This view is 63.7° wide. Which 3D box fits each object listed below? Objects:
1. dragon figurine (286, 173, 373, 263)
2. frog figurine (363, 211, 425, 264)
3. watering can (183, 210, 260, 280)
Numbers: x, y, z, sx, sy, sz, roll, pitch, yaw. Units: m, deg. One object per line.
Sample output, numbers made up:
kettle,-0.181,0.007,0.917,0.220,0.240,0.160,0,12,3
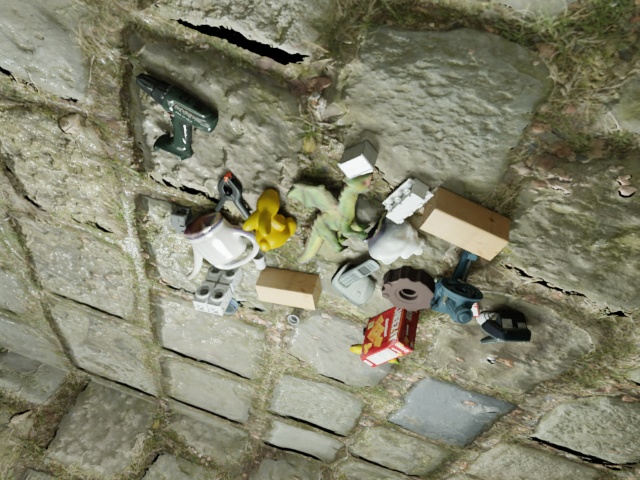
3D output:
dragon figurine,0.005,-0.075,1.484,0.405,0.241,0.125,-27,17,37
frog figurine,0.217,0.011,1.448,0.159,0.136,0.124,31,9,-6
watering can,-0.368,0.025,1.716,0.345,0.221,0.106,-21,34,24
